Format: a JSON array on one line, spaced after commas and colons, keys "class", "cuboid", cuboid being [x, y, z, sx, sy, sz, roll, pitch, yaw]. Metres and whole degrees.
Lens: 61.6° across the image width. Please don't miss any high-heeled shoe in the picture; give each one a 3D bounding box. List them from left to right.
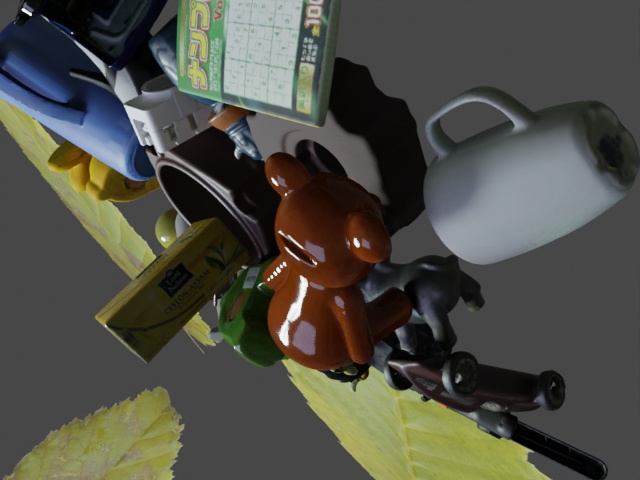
[{"class": "high-heeled shoe", "cuboid": [-0.207, -0.237, 0.550, 0.145, 0.086, 0.248, 12, 139, 0]}]

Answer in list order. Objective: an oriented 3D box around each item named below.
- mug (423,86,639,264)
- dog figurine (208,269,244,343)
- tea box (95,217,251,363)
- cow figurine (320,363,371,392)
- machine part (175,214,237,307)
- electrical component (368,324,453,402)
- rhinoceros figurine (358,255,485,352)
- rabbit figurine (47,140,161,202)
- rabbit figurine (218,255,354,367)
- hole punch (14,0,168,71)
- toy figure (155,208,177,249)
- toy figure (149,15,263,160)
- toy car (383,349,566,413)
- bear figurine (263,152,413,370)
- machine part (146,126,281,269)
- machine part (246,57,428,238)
[{"class": "mug", "cuboid": [0.121, -0.046, 0.321, 0.109, 0.081, 0.107, 55, 146, -7]}, {"class": "dog figurine", "cuboid": [-0.109, 0.062, 0.868, 0.121, 0.172, 0.191, 38, -157, -34]}, {"class": "tea box", "cuboid": [-0.173, 0.054, 0.633, 0.068, 0.169, 0.098, 49, 155, -18]}, {"class": "cow figurine", "cuboid": [0.034, 0.172, 0.777, 0.098, 0.068, 0.167, 30, 174, 42]}, {"class": "machine part", "cuboid": [-0.177, 0.012, 0.822, 0.079, 0.079, 0.243, 61, 180, -36]}, {"class": "electrical component", "cuboid": [0.100, 0.136, 0.694, 0.134, 0.058, 0.114, 30, 152, 28]}, {"class": "rhinoceros figurine", "cuboid": [0.080, 0.057, 0.566, 0.112, 0.073, 0.190, 47, 157, -13]}, {"class": "rabbit figurine", "cuboid": [-0.331, -0.138, 0.840, 0.173, 0.162, 0.121, 53, 176, 25]}, {"class": "rabbit figurine", "cuboid": [-0.034, 0.114, 0.651, 0.170, 0.121, 0.159, 29, 153, -22]}, {"class": "hole punch", "cuboid": [-0.193, -0.222, 0.466, 0.092, 0.142, 0.116, 26, -167, -39]}, {"class": "toy figure", "cuboid": [-0.250, 0.004, 1.000, 0.082, 0.089, 0.180, 32, 154, 9]}, {"class": "toy figure", "cuboid": [-0.097, -0.145, 0.525, 0.154, 0.058, 0.064, 48, 163, -25]}, {"class": "toy car", "cuboid": [0.149, 0.139, 0.514, 0.202, 0.053, 0.089, 17, 165, -35]}, {"class": "bear figurine", "cuboid": [0.015, 0.013, 0.428, 0.120, 0.132, 0.195, 33, 137, 23]}, {"class": "machine part", "cuboid": [-0.112, -0.052, 0.677, 0.202, 0.087, 0.200, 34, 156, 25]}, {"class": "machine part", "cuboid": [0.013, -0.074, 0.469, 0.179, 0.056, 0.179, 37, 156, 19]}]
